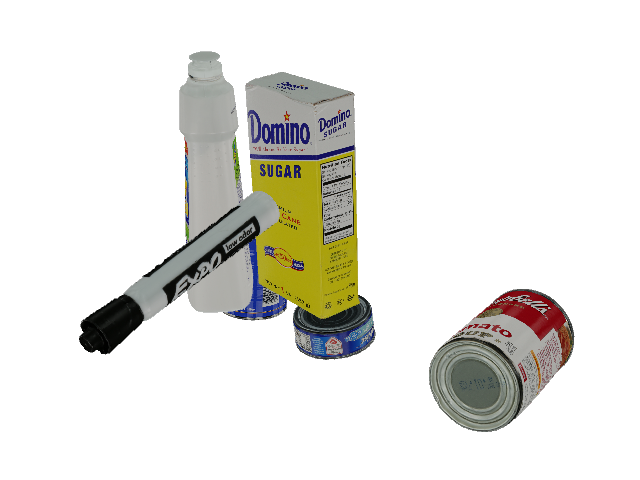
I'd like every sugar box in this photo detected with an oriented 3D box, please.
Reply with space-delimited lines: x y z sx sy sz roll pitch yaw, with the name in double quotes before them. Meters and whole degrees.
"sugar box" -0.014 -0.036 0.837 0.048 0.176 0.093 -21 29 -32

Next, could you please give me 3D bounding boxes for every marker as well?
"marker" -0.065 0.014 0.499 0.020 0.020 0.120 0 31 47

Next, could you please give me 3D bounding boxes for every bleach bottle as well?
"bleach bottle" -0.104 -0.060 1.028 0.068 0.251 0.102 -4 28 -5

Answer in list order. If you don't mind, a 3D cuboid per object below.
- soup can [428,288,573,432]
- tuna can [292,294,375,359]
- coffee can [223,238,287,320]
"soup can" 0.125 0.081 0.735 0.069 0.068 0.102 0 16 33
"tuna can" 0.014 0.088 1.127 0.086 0.034 0.086 -6 27 3
"coffee can" -0.096 0.028 1.521 0.103 0.140 0.103 2 23 -1
